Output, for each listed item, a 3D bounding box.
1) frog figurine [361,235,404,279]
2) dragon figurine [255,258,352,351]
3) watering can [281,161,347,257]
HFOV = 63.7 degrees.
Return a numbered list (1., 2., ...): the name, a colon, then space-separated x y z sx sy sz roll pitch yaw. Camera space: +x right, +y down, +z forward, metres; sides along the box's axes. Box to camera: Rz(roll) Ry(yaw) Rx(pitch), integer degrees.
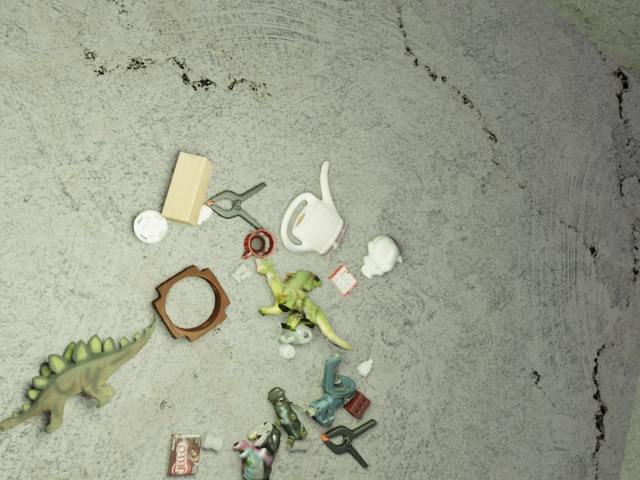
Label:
1. frog figurine: 0.215 0.060 1.888 0.160 0.120 0.139 -25 64 -16
2. dragon figurine: -0.051 0.190 1.713 0.409 0.119 0.248 31 43 -7
3. watering can: 0.005 -0.091 1.805 0.222 0.103 0.352 38 70 -19
